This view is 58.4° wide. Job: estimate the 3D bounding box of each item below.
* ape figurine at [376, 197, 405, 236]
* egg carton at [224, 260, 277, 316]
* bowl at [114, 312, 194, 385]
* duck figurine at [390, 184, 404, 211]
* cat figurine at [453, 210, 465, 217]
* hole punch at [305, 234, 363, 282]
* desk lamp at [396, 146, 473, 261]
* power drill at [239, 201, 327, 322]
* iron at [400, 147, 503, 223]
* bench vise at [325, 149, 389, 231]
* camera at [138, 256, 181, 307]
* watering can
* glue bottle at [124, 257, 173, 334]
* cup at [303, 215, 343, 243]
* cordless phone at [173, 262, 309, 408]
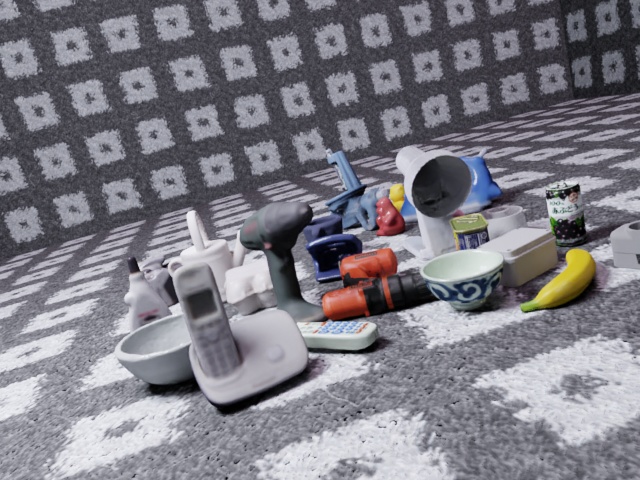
[{"bbox_3d":[0.159,-0.057,1.357,0.076,0.092,0.078,-11,13,15],"label":"ape figurine"},{"bbox_3d":[-0.130,0.089,1.108,0.107,0.069,0.150,-17,13,-9],"label":"egg carton"},{"bbox_3d":[-0.212,0.167,0.855,0.167,0.075,0.167,-14,13,4],"label":"bowl"},{"bbox_3d":[0.213,-0.104,1.513,0.077,0.086,0.104,-17,13,-9],"label":"duck figurine"},{"bbox_3d":[0.256,-0.073,1.257,0.128,0.118,0.067,-24,16,-35],"label":"cat figurine"},{"bbox_3d":[0.031,0.025,1.152,0.108,0.091,0.101,-12,13,11],"label":"hole punch"},{"bbox_3d":[0.209,-0.074,1.099,0.118,0.214,0.203,-17,13,-8],"label":"desk lamp"},{"bbox_3d":[-0.054,0.036,0.934,0.076,0.208,0.228,-22,15,-29],"label":"power drill"},{"bbox_3d":[0.305,-0.133,1.405,0.258,0.141,0.119,-12,13,13],"label":"iron"},{"bbox_3d":[0.094,-0.138,1.486,0.206,0.220,0.122,-7,15,32],"label":"bench vise"},{"bbox_3d":[-0.347,0.084,1.300,0.137,0.101,0.142,-21,14,-24],"label":"camera"},{"bbox_3d":[-0.229,0.030,1.190,0.173,0.194,0.100,-20,14,-22],"label":"watering can"},{"bbox_3d":[-0.293,0.110,0.966,0.078,0.173,0.037,-20,14,-20],"label":"glue bottle"},{"bbox_3d":[0.012,0.004,1.253,0.091,0.095,0.118,-11,13,15],"label":"cup"},{"bbox_3d":[-0.104,0.107,0.740,0.148,0.185,0.094,-20,14,-21],"label":"cordless phone"}]
